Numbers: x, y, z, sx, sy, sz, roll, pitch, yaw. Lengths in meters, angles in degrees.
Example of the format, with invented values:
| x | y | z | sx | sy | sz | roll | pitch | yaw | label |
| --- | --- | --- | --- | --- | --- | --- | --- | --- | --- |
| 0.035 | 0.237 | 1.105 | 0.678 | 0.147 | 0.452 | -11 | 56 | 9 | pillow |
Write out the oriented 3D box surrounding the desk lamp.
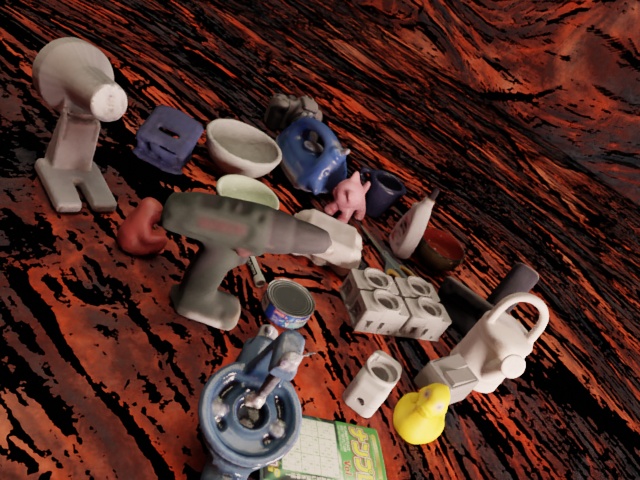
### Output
| x | y | z | sx | sy | sz | roll | pitch | yaw | label |
| --- | --- | --- | --- | --- | --- | --- | --- | --- | --- |
| -0.376 | -0.186 | 0.909 | 0.118 | 0.213 | 0.202 | -6 | 46 | -44 | desk lamp |

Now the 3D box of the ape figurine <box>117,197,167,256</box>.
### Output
| x | y | z | sx | sy | sz | roll | pitch | yaw | label |
| --- | --- | --- | --- | --- | --- | --- | --- | --- | --- |
| -0.270 | -0.025 | 0.886 | 0.076 | 0.092 | 0.077 | 2 | 41 | -37 | ape figurine |

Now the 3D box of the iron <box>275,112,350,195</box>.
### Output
| x | y | z | sx | sy | sz | roll | pitch | yaw | label |
| --- | --- | --- | --- | --- | --- | --- | --- | --- | --- |
| -0.019 | -0.214 | 1.310 | 0.119 | 0.141 | 0.257 | 0 | 43 | -40 | iron |

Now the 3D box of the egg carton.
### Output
| x | y | z | sx | sy | sz | roll | pitch | yaw | label |
| --- | --- | --- | --- | --- | --- | --- | --- | --- | --- |
| 0.010 | 0.004 | 1.096 | 0.150 | 0.069 | 0.107 | 24 | 32 | -10 | egg carton |

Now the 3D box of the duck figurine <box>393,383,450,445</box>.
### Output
| x | y | z | sx | sy | sz | roll | pitch | yaw | label |
| --- | --- | --- | --- | --- | --- | --- | --- | --- | --- |
| 0.165 | 0.249 | 0.863 | 0.077 | 0.086 | 0.105 | 44 | 34 | 21 | duck figurine |

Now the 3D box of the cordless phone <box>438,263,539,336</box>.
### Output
| x | y | z | sx | sy | sz | roll | pitch | yaw | label |
| --- | --- | --- | --- | --- | --- | --- | --- | --- | --- |
| 0.323 | 0.095 | 1.115 | 0.147 | 0.185 | 0.094 | 35 | 32 | 8 | cordless phone |

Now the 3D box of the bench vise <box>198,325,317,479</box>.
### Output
| x | y | z | sx | sy | sz | roll | pitch | yaw | label |
| --- | --- | --- | --- | --- | --- | --- | --- | --- | --- |
| -0.077 | 0.158 | 0.665 | 0.122 | 0.219 | 0.207 | 13 | 35 | -25 | bench vise |

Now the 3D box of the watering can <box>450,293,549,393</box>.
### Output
| x | y | z | sx | sy | sz | roll | pitch | yaw | label |
| --- | --- | --- | --- | --- | --- | --- | --- | --- | --- |
| 0.319 | 0.174 | 0.992 | 0.101 | 0.194 | 0.172 | 15 | 35 | -23 | watering can |

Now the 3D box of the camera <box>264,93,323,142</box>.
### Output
| x | y | z | sx | sy | sz | roll | pitch | yaw | label |
| --- | --- | --- | --- | --- | --- | --- | --- | --- | --- |
| -0.055 | -0.303 | 1.443 | 0.143 | 0.100 | 0.136 | 15 | 35 | -23 | camera |

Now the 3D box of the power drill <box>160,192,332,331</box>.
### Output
| x | y | z | sx | sy | sz | roll | pitch | yaw | label |
| --- | --- | --- | --- | --- | --- | --- | --- | --- | --- |
| -0.124 | 0.028 | 0.820 | 0.230 | 0.208 | 0.075 | 22 | 32 | -13 | power drill |

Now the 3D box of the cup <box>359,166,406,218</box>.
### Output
| x | y | z | sx | sy | sz | roll | pitch | yaw | label |
| --- | --- | --- | --- | --- | --- | --- | --- | --- | --- |
| 0.127 | -0.108 | 1.324 | 0.117 | 0.095 | 0.092 | 34 | 32 | 6 | cup |

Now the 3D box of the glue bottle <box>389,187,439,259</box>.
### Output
| x | y | z | sx | sy | sz | roll | pitch | yaw | label |
| --- | --- | --- | --- | --- | --- | --- | --- | --- | --- |
| 0.206 | -0.044 | 1.225 | 0.037 | 0.173 | 0.078 | 14 | 35 | -24 | glue bottle |

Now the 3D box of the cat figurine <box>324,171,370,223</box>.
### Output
| x | y | z | sx | sy | sz | roll | pitch | yaw | label |
| --- | --- | --- | --- | --- | --- | --- | --- | --- | --- |
| 0.069 | -0.096 | 1.239 | 0.067 | 0.117 | 0.128 | 41 | 33 | 18 | cat figurine |

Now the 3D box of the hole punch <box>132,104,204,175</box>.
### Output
| x | y | z | sx | sy | sz | roll | pitch | yaw | label |
| --- | --- | --- | --- | --- | --- | --- | --- | --- | --- |
| -0.292 | -0.196 | 1.108 | 0.109 | 0.091 | 0.101 | 27 | 32 | -5 | hole punch |

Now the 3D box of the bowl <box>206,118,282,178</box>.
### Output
| x | y | z | sx | sy | sz | roll | pitch | yaw | label |
| --- | --- | --- | --- | --- | --- | --- | --- | --- | --- |
| -0.169 | -0.179 | 1.201 | 0.168 | 0.074 | 0.167 | 21 | 33 | -14 | bowl |
